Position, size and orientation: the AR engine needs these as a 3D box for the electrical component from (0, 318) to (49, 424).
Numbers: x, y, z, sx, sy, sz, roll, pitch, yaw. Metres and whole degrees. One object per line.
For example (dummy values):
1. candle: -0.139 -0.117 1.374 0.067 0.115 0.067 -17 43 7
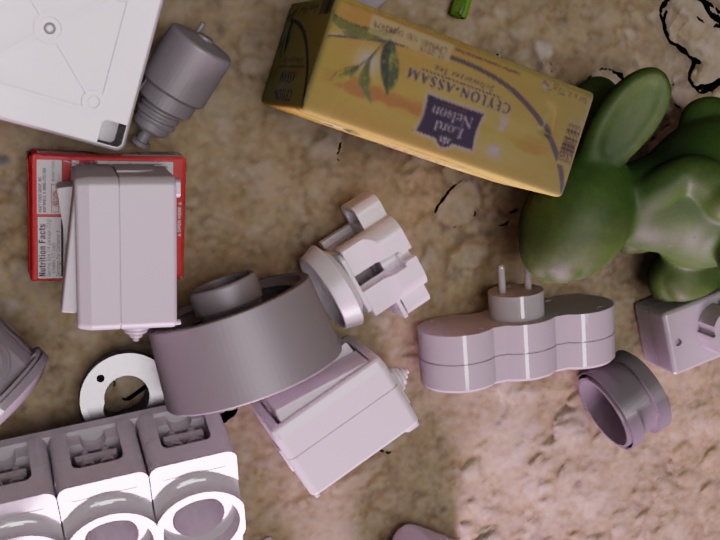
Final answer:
1. electrical component: -0.217 0.062 0.593 0.080 0.080 0.051 -43 106 -6

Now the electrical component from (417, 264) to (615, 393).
1. electrical component: 0.104 0.031 0.711 0.138 0.052 0.073 -9 103 -17

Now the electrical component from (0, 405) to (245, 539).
1. electrical component: -0.148 0.140 0.626 0.150 0.061 0.089 -11 125 -17

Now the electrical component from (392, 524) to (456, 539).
1. electrical component: 0.035 0.224 0.725 0.059 0.054 0.095 25 92 -22

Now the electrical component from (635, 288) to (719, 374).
1. electrical component: 0.251 0.039 0.750 0.083 0.076 0.047 -19 106 -14

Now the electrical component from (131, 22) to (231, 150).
1. electrical component: -0.107 -0.105 0.619 0.040 0.040 0.078 30 105 -22

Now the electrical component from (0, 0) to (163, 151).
1. electrical component: -0.170 -0.130 0.583 0.109 0.056 0.108 14 96 -21

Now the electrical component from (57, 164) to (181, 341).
1. electrical component: -0.132 -0.007 0.584 0.061 0.062 0.096 -2 103 -17

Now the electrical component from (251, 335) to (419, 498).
1. electrical component: -0.013 0.083 0.676 0.096 0.062 0.061 -34 109 -10

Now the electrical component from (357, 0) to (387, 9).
1. electrical component: -0.002 -0.181 0.613 0.066 0.076 0.047 40 118 -21

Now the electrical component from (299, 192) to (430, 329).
1. electrical component: 0.000 0.000 0.667 0.057 0.058 0.078 -33 109 -13

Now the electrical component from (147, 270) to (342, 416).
1. electrical component: -0.071 0.035 0.625 0.108 0.108 0.060 -21 100 -14

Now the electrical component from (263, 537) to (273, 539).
1. electrical component: -0.068 0.233 0.695 0.076 0.047 0.083 -29 108 -11
